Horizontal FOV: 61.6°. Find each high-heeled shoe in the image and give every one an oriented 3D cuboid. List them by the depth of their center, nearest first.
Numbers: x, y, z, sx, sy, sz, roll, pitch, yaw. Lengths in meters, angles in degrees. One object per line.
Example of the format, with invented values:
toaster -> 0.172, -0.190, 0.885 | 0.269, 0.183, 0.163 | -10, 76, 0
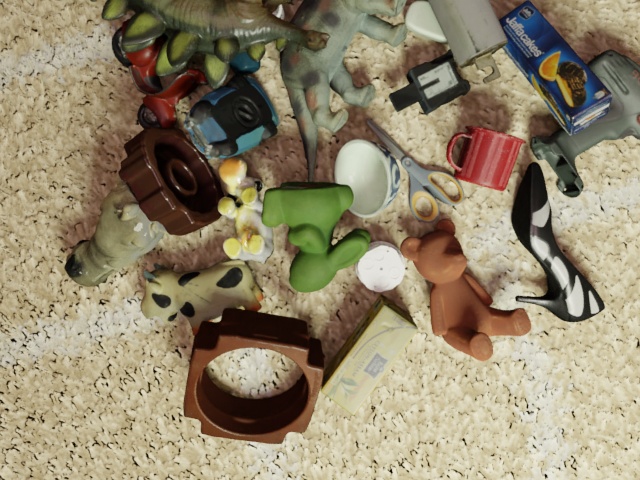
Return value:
high-heeled shoe -> 0.379, 0.006, 0.833 | 0.145, 0.086, 0.248 | 2, 98, -1

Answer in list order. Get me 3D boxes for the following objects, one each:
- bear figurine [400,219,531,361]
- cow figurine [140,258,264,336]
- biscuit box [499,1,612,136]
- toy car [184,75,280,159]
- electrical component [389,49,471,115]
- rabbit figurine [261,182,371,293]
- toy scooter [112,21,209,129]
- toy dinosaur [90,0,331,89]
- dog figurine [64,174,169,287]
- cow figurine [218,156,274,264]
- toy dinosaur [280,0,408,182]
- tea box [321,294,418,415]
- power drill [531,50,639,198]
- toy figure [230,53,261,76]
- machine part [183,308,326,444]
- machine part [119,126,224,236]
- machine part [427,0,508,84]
bear figurine -> 0.217, 0.069, 0.826 | 0.120, 0.132, 0.195 | -22, 97, -23
cow figurine -> -0.202, 0.083, 0.872 | 0.195, 0.085, 0.127 | -20, 99, 7
biscuit box -> 0.336, -0.253, 0.786 | 0.063, 0.059, 0.203 | -33, 66, 13
toy car -> -0.147, -0.176, 0.835 | 0.103, 0.162, 0.109 | -21, 109, 48
electrical component -> 0.167, -0.236, 0.842 | 0.119, 0.048, 0.075 | -30, 91, 6
rabbit figurine -> -0.002, -0.003, 0.833 | 0.159, 0.121, 0.170 | 0, 103, 8
toy scooter -> -0.243, -0.269, 0.842 | 0.135, 0.075, 0.183 | -15, 94, 25
toy dinosaur -> -0.202, -0.338, 0.766 | 0.472, 0.105, 0.198 | 25, 83, 15
dog figurine -> -0.331, 0.006, 0.835 | 0.190, 0.172, 0.121 | -42, 80, -1
cow figurine -> -0.114, -0.046, 0.860 | 0.068, 0.098, 0.167 | -14, 76, 14
toy dinosaur -> 0.009, -0.300, 0.820 | 0.192, 0.131, 0.404 | 36, 104, 18
tea box -> 0.077, 0.178, 0.854 | 0.068, 0.098, 0.169 | 35, 97, 1
power drill -> 0.448, -0.154, 0.815 | 0.207, 0.086, 0.232 | -38, 90, 9
toy figure -> -0.134, -0.341, 0.851 | 0.064, 0.058, 0.154 | -17, 92, -34
machine part -> -0.103, 0.212, 0.840 | 0.201, 0.087, 0.201 | 10, 113, -9
machine part -> -0.221, -0.089, 0.818 | 0.056, 0.179, 0.179 | -27, 92, 21
machine part -> 0.204, -0.344, 0.783 | 0.079, 0.079, 0.243 | -27, 92, 5
